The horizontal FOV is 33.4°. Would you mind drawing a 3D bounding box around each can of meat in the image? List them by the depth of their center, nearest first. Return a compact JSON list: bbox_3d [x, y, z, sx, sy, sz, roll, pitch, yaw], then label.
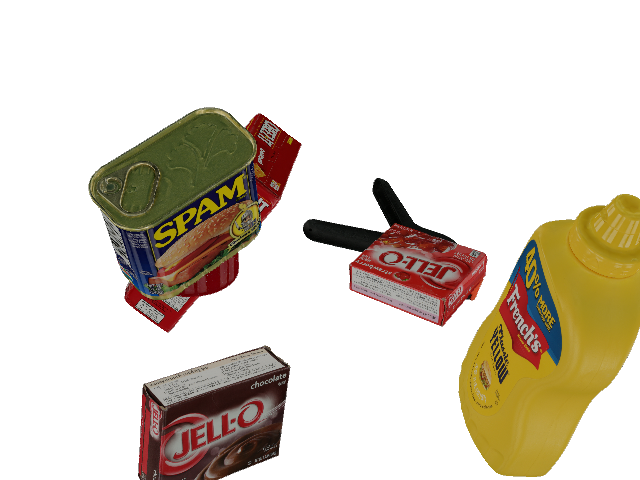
[{"bbox_3d":[-0.086,-0.021,0.671,0.102,0.057,0.084,-35,-30,-20],"label":"can of meat"}]

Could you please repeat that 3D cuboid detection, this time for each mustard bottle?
[{"bbox_3d":[0.134,0.046,0.597,0.058,0.096,0.192,6,-43,-12],"label":"mustard bottle"}]

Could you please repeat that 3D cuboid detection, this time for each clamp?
[{"bbox_3d":[0.093,0.007,1.258,0.210,0.036,0.164,38,42,26],"label":"clamp"}]

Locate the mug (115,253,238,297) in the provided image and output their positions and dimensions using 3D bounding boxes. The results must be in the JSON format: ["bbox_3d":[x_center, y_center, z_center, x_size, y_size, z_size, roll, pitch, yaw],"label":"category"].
[{"bbox_3d":[-0.125,0.001,0.945,0.117,0.081,0.093,-18,32,-29],"label":"mug"}]

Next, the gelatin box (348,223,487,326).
[{"bbox_3d":[0.079,0.025,0.864,0.089,0.030,0.073,20,40,28],"label":"gelatin box"}]

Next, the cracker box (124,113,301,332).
[{"bbox_3d":[-0.120,-0.023,1.190,0.072,0.214,0.164,36,24,-10],"label":"cracker box"}]

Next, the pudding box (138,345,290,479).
[{"bbox_3d":[-0.081,0.137,0.808,0.113,0.090,0.039,-16,39,-36],"label":"pudding box"}]
